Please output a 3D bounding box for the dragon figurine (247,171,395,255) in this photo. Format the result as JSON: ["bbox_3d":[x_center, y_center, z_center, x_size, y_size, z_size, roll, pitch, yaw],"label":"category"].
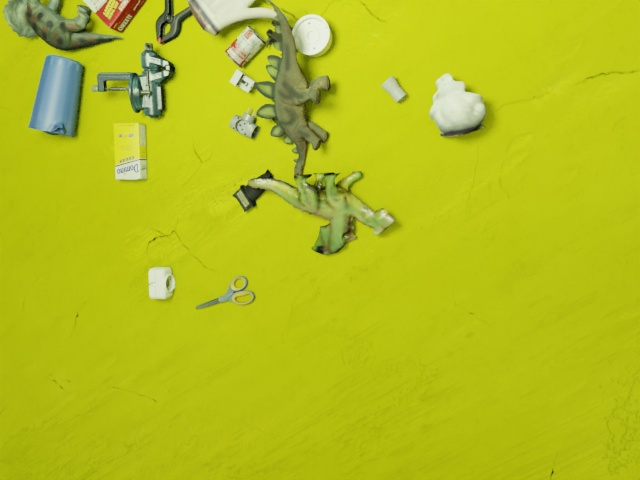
[{"bbox_3d":[0.004,-0.072,1.437,0.410,0.123,0.241,-2,101,17],"label":"dragon figurine"}]

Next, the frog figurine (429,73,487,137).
[{"bbox_3d":[0.347,-0.348,1.315,0.137,0.124,0.158,-7,104,35],"label":"frog figurine"}]

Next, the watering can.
[{"bbox_3d":[-0.243,-0.660,1.443,0.223,0.103,0.353,-37,64,8],"label":"watering can"}]
